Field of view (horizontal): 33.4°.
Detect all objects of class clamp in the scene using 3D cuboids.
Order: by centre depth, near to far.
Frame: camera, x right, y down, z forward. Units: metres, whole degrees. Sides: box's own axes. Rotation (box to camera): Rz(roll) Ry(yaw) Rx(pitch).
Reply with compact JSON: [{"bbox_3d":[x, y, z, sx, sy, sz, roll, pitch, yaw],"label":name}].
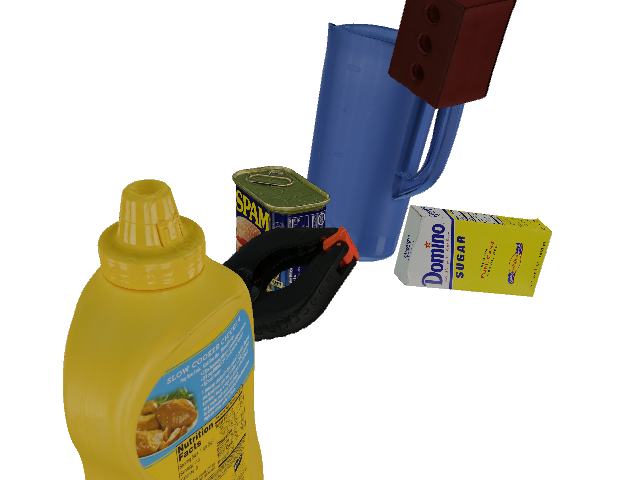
[{"bbox_3d":[-0.053,0.049,0.706,0.171,0.120,0.039,-23,-32,11],"label":"clamp"}]

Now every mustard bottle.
[{"bbox_3d":[-0.064,0.064,0.444,0.058,0.192,0.096,17,34,28],"label":"mustard bottle"}]

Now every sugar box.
[{"bbox_3d":[0.185,0.014,1.299,0.176,0.093,0.048,4,22,-20],"label":"sugar box"}]

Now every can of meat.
[{"bbox_3d":[-0.035,-0.008,0.914,0.057,0.084,0.102,-11,25,-26],"label":"can of meat"}]

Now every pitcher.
[{"bbox_3d":[0.059,-0.102,1.133,0.145,0.243,0.149,10,16,-4],"label":"pitcher"}]

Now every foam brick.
[{"bbox_3d":[0.087,-0.136,0.716,0.051,0.078,0.053,-21,48,-36],"label":"foam brick"}]
